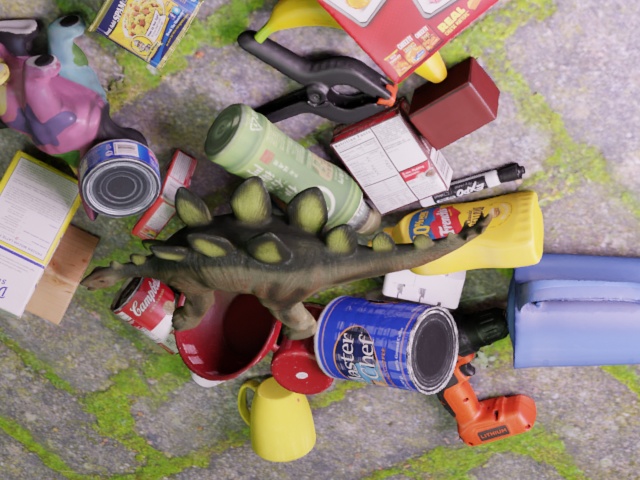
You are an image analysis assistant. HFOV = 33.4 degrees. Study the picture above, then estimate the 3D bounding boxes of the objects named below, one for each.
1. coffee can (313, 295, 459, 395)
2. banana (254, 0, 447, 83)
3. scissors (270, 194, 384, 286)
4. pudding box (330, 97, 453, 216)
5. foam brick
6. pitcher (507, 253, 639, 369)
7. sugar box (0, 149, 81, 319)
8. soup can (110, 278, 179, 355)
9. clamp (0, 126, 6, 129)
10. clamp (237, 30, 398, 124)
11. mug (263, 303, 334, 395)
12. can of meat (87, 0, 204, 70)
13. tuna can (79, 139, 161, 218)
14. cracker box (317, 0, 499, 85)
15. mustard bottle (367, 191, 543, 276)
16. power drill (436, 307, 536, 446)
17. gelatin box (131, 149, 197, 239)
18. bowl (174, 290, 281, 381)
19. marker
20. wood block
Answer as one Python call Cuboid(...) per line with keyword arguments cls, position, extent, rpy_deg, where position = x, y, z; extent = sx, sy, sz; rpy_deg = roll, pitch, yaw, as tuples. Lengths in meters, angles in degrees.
Cuboid(cls="coffee can", position=(0.078, 0.122, 1.262), extent=(0.141, 0.102, 0.102), rpy_deg=(4, 135, 40))
Cuboid(cls="banana", position=(0.037, -0.210, 1.059), extent=(0.198, 0.037, 0.070), rpy_deg=(14, 132, 0))
Cuboid(cls="scissors", position=(-0.008, 0.002, 1.267), extent=(0.096, 0.016, 0.201), rpy_deg=(-20, 122, 30))
Cuboid(cls="pudding box", position=(0.078, -0.089, 1.153), extent=(0.090, 0.039, 0.113), rpy_deg=(-20, 121, 29))
Cuboid(cls="foam brick", position=(0.137, -0.139, 1.086), extent=(0.078, 0.053, 0.051), rpy_deg=(-28, 119, 33))
Cuboid(cls="pitcher", position=(0.328, 0.076, 1.168), extent=(0.243, 0.149, 0.145), rpy_deg=(0, 118, 10))
Cuboid(cls="sugar box", position=(-0.352, -0.006, 1.245), extent=(0.093, 0.176, 0.048), rpy_deg=(27, 166, -9))
Cuboid(cls="soup can", position=(-0.206, 0.092, 1.359), extent=(0.102, 0.068, 0.069), rpy_deg=(40, 128, -20))
Cuboid(cls="clamp", position=(-0.444, -0.168, 1.216), extent=(0.210, 0.036, 0.165), rpy_deg=(24, 132, -8))
Cuboid(cls="clamp", position=(-0.007, -0.153, 1.120), extent=(0.171, 0.039, 0.120), rpy_deg=(15, 143, 4))
Cuboid(cls="mug", position=(-0.025, 0.134, 1.341), extent=(0.117, 0.081, 0.093), rpy_deg=(34, 130, -16))
Cuboid(cls="can of meat", position=(-0.174, -0.233, 1.079), extent=(0.084, 0.057, 0.102), rpy_deg=(31, 131, -16))
Cuboid(cls="tuna can", position=(-0.214, -0.065, 1.146), extent=(0.086, 0.034, 0.086), rpy_deg=(-8, 135, -9))
Cuboid(cls="cracker box", position=(0.060, -0.273, 0.956), extent=(0.164, 0.072, 0.213), rpy_deg=(-38, 111, 20))
Cuboid(cls="mustard bottle", position=(0.145, -0.003, 1.171), extent=(0.192, 0.096, 0.058), rpy_deg=(-8, 128, 20))
Cuboid(cls="power drill", position=(0.193, 0.170, 1.337), extent=(0.185, 0.057, 0.187), rpy_deg=(-23, 119, 33))
Cuboid(cls="gelatin box", position=(-0.177, -0.050, 1.215), extent=(0.030, 0.089, 0.073), rpy_deg=(31, 130, -17))
Cuboid(cls="bowl", position=(-0.101, 0.096, 1.306), extent=(0.162, 0.162, 0.055), rpy_deg=(-21, 154, 28))
Cuboid(cls="marker", position=(0.166, -0.061, 1.167), extent=(0.121, 0.020, 0.020), rpy_deg=(-16, 125, 26))
Cuboid(cls="wood block", position=(-0.391, 0.007, 1.319), extent=(0.206, 0.090, 0.091), rpy_deg=(26, 131, -10))
